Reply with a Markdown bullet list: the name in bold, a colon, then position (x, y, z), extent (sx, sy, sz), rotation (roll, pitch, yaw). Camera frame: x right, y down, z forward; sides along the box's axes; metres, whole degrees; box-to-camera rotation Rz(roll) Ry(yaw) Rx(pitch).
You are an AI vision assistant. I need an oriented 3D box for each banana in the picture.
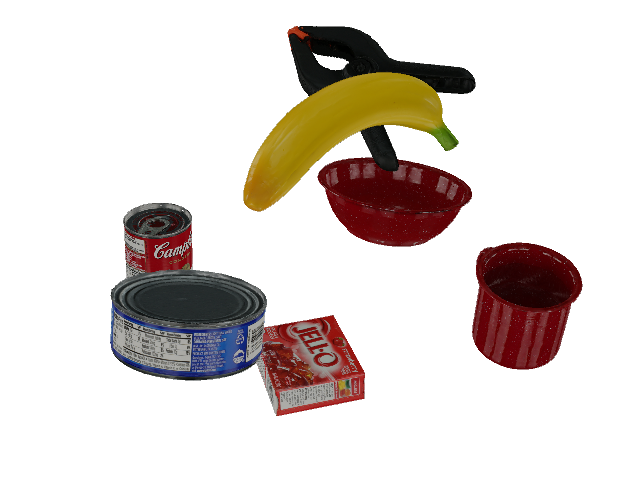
- **banana**: position (0.022, -0.077, 0.736), extent (0.197, 0.069, 0.037), rotation (-19, -2, -35)

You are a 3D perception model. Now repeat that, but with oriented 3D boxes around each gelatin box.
- **gelatin box**: position (-0.011, 0.098, 0.862), extent (0.073, 0.030, 0.089), rotation (-9, 31, -12)

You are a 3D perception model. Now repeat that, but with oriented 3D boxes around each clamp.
- **clamp**: position (0.047, -0.144, 0.937), extent (0.120, 0.172, 0.039), rotation (-36, -25, -21)

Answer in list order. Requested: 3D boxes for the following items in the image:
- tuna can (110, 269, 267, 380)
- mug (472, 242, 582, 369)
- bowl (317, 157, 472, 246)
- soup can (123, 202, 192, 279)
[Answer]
- **tuna can**: position (-0.073, 0.046, 0.592), extent (0.086, 0.034, 0.086), rotation (5, 17, -2)
- **mug**: position (0.176, 0.055, 0.971), extent (0.093, 0.081, 0.117), rotation (-17, 43, -22)
- **bowl**: position (0.075, -0.036, 1.117), extent (0.162, 0.055, 0.162), rotation (5, 22, -2)
- **soup can**: position (-0.163, 0.022, 1.081), extent (0.068, 0.102, 0.068), rotation (1, 30, -1)
